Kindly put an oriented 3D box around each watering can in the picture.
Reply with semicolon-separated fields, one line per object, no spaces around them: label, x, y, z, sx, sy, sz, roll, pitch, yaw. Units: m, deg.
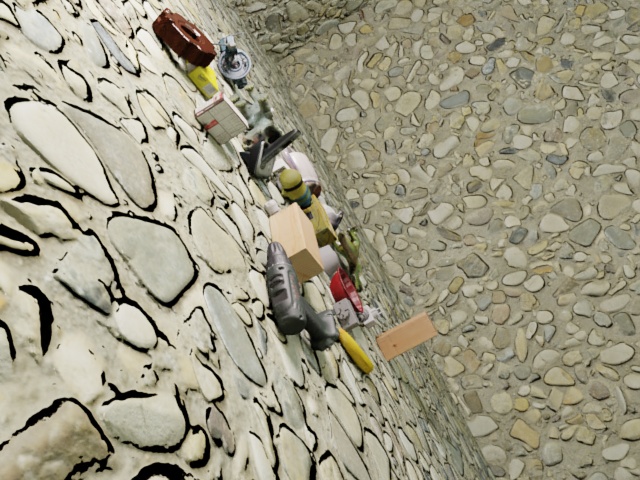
watering can;-0.062;-0.247;1.989;0.103;0.228;0.344;-29;-20;10

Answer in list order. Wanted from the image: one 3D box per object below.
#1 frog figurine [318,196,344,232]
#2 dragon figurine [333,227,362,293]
frog figurine;0.006;-0.101;2.007;0.160;0.122;0.138;25;11;6
dragon figurine;0.126;0.083;1.981;0.122;0.244;0.409;-20;-5;7
